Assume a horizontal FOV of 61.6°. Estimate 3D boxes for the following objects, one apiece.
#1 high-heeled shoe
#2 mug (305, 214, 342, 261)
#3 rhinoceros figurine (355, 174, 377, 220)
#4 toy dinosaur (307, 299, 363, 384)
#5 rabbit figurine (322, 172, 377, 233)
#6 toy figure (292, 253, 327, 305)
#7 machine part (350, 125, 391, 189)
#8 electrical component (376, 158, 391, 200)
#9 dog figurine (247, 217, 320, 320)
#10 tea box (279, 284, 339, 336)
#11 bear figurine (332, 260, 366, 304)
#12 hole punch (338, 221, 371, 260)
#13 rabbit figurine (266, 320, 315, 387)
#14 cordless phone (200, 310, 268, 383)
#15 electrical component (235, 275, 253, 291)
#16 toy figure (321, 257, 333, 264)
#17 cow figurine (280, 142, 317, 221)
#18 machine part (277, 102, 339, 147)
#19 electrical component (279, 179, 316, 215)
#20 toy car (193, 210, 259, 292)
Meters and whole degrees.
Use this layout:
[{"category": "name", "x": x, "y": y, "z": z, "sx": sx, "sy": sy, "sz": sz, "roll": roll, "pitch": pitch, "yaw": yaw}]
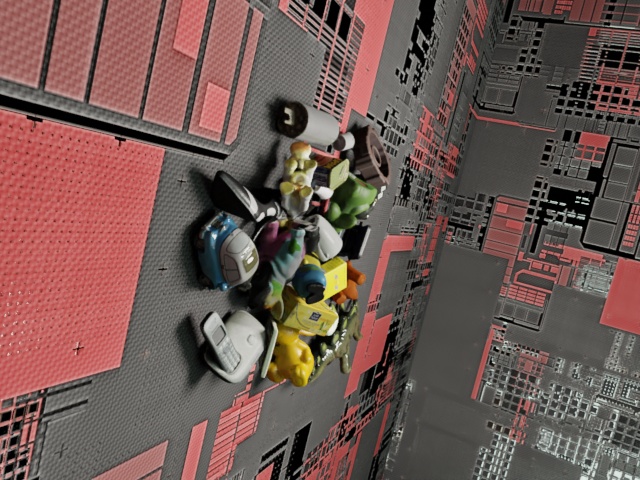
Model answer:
[{"category": "high-heeled shoe", "x": -0.128, "y": -0.097, "z": 1.045, "sx": 0.248, "sy": 0.086, "sz": 0.145, "roll": 74, "pitch": 35, "yaw": -59}, {"category": "mug", "x": -0.003, "y": -0.004, "z": 1.373, "sx": 0.107, "sy": 0.081, "sz": 0.109, "roll": 56, "pitch": 30, "yaw": -34}, {"category": "rhinoceros figurine", "x": 0.109, "y": -0.129, "z": 1.581, "sx": 0.112, "sy": 0.073, "sz": 0.190, "roll": -55, "pitch": 154, "yaw": -17}, {"category": "toy dinosaur", "x": 0.047, "y": 0.316, "z": 1.691, "sx": 0.471, "sy": 0.105, "sz": 0.198, "roll": -59, "pitch": 147, "yaw": -52}, {"category": "rabbit figurine", "x": 0.067, "y": -0.080, "z": 1.431, "sx": 0.170, "sy": 0.121, "sz": 0.159, "roll": -58, "pitch": -171, "yaw": 17}, {"category": "toy figure", "x": -0.029, "y": 0.086, "z": 1.289, "sx": 0.089, "sy": 0.180, "sz": 0.082, "roll": 23, "pitch": 106, "yaw": -29}, {"category": "machine part", "x": 0.145, "y": -0.232, "z": 1.516, "sx": 0.179, "sy": 0.056, "sz": 0.179, "roll": 43, "pitch": 38, "yaw": -46}, {"category": "electrical component", "x": 0.171, "y": -0.189, "z": 1.692, "sx": 0.115, "sy": 0.058, "sz": 0.134, "roll": -31, "pitch": 132, "yaw": -56}, {"category": "dog figurine", "x": -0.090, "y": 0.063, "z": 1.207, "sx": 0.191, "sy": 0.109, "sz": 0.219, "roll": -12, "pitch": 120, "yaw": -68}, {"category": "tea box", "x": -0.045, "y": 0.169, "z": 1.308, "sx": 0.169, "sy": 0.098, "sz": 0.068, "roll": 25, "pitch": 102, "yaw": -51}, {"category": "bear figurine", "x": 0.076, "y": 0.143, "z": 1.613, "sx": 0.120, "sy": 0.132, "sz": 0.195, "roll": -43, "pitch": 146, "yaw": -7}, {"category": "hole punch", "x": 0.084, "y": -0.004, "z": 1.600, "sx": 0.116, "sy": 0.092, "sz": 0.142, "roll": 152, "pitch": -45, "yaw": -79}, {"category": "rabbit figurine", "x": -0.070, "y": 0.264, "z": 1.372, "sx": 0.162, "sy": 0.122, "sz": 0.173, "roll": -42, "pitch": 123, "yaw": -40}, {"category": "cordless phone", "x": -0.186, "y": 0.187, "z": 1.096, "sx": 0.146, "sy": 0.089, "sz": 0.184, "roll": -55, "pitch": 146, "yaw": -38}, {"category": "electrical component", "x": -0.152, "y": 0.069, "z": 1.090, "sx": 0.021, "sy": 0.094, "sz": 0.063, "roll": 26, "pitch": 88, "yaw": -25}, {"category": "toy figure", "x": 0.004, "y": 0.083, "z": 1.487, "sx": 0.058, "sy": 0.064, "sz": 0.154, "roll": -109, "pitch": -156, "yaw": -58}, {"category": "cow figurine", "x": -0.046, "y": -0.125, "z": 1.131, "sx": 0.098, "sy": 0.068, "sz": 0.167, "roll": 100, "pitch": -3, "yaw": -52}, {"category": "machine part", "x": -0.022, "y": -0.252, "z": 1.184, "sx": 0.243, "sy": 0.079, "sz": 0.079, "roll": -6, "pitch": 111, "yaw": -66}, {"category": "electrical component", "x": -0.049, "y": -0.122, "z": 1.212, "sx": 0.048, "sy": 0.075, "sz": 0.119, "roll": -47, "pitch": 149, "yaw": -48}, {"category": "toy car", "x": -0.166, "y": 0.028, "z": 1.008, "sx": 0.109, "sy": 0.103, "sz": 0.161, "roll": -52, "pitch": 151, "yaw": -43}]
